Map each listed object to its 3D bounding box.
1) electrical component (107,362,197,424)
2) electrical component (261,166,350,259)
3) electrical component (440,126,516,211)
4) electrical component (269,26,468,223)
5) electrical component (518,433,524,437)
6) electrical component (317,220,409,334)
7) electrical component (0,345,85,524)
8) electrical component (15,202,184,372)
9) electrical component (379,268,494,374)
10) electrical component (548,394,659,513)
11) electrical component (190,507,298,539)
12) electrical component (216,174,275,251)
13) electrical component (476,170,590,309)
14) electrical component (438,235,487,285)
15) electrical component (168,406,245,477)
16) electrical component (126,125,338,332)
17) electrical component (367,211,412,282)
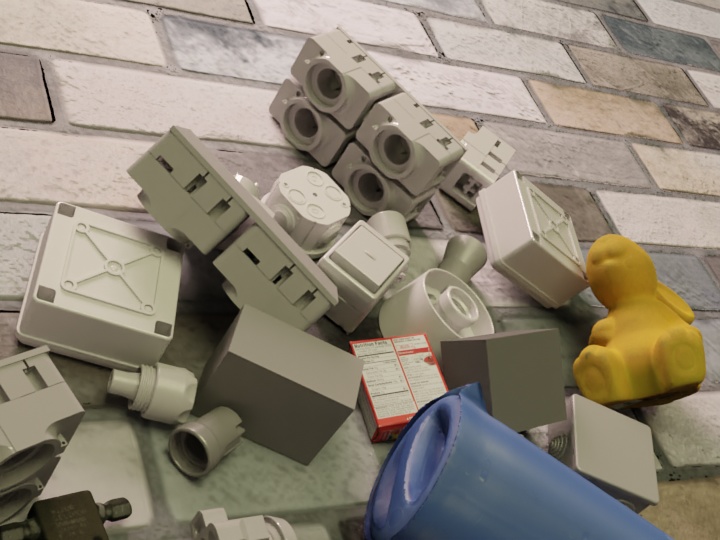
[{"bbox_3d":[-0.156,0.089,0.801,0.062,0.043,0.043,16,43,-20],"label":"electrical component"},{"bbox_3d":[-0.053,-0.054,1.009,0.080,0.051,0.080,20,42,-19],"label":"electrical component"},{"bbox_3d":[0.127,-0.116,1.199,0.056,0.050,0.089,37,39,1],"label":"electrical component"},{"bbox_3d":[0.002,-0.141,1.091,0.186,0.105,0.060,45,40,11],"label":"electrical component"},{"bbox_3d":[0.132,0.175,0.923,0.048,0.048,0.062,-13,67,-43],"label":"electrical component"},{"bbox_3d":[0.000,0.000,0.986,0.062,0.061,0.096,39,40,3],"label":"electrical component"},{"bbox_3d":[-0.266,0.124,0.639,0.186,0.105,0.060,-20,64,-45],"label":"electrical component"},{"bbox_3d":[-0.199,0.015,0.833,0.109,0.056,0.108,19,43,-20],"label":"electrical component"},{"bbox_3d":[0.075,0.049,1.008,0.099,0.064,0.099,33,32,-24],"label":"electrical component"},{"bbox_3d":[0.219,0.174,0.982,0.100,0.048,0.099,24,41,-14],"label":"electrical component"},{"bbox_3d":[-0.077,0.200,0.738,0.057,0.058,0.078,-1,52,-33],"label":"electrical component"},{"bbox_3d":[-0.115,-0.059,0.970,0.077,0.044,0.079,27,44,-4],"label":"electrical component"},{"bbox_3d":[0.181,-0.031,1.126,0.109,0.056,0.108,33,35,-36],"label":"electrical component"},{"bbox_3d":[0.096,0.000,1.071,0.044,0.044,0.065,36,44,0],"label":"electrical component"},{"bbox_3d":[-0.113,0.126,0.799,0.040,0.040,0.046,45,35,10],"label":"electrical component"},{"bbox_3d":[-0.103,-0.028,0.882,0.186,0.060,0.105,47,2,-5],"label":"electrical component"},{"bbox_3d":[0.031,-0.022,1.045,0.040,0.040,0.078,10,46,-28],"label":"electrical component"}]
